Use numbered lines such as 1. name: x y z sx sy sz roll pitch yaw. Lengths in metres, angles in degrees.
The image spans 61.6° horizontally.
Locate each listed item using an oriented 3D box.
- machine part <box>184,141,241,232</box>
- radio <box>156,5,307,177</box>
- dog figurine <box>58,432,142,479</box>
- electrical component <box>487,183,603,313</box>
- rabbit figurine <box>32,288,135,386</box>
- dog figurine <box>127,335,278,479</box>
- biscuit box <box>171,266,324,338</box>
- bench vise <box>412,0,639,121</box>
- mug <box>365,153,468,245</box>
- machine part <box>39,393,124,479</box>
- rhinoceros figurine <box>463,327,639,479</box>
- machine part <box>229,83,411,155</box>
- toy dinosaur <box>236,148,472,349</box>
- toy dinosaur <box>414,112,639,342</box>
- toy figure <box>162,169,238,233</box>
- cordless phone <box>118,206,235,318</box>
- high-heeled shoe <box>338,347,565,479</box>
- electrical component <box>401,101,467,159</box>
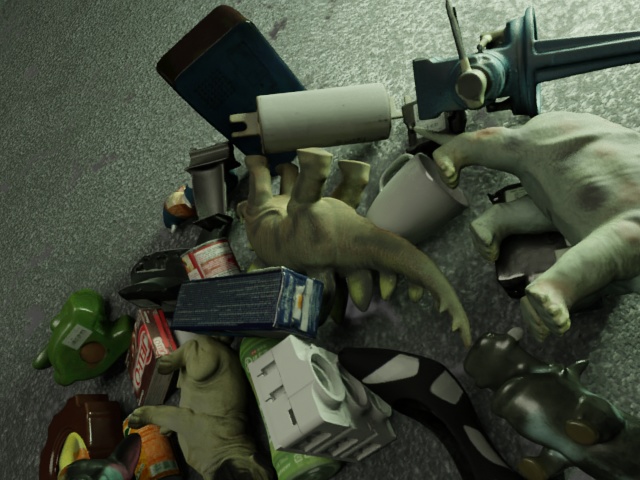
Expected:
1. machine part: -0.159 -0.082 0.798 0.084 0.039 0.139 -7 69 6
2. radio: -0.098 -0.201 0.750 0.131 0.229 0.073 -44 51 5
3. dog figurine: -0.246 0.328 0.599 0.109 0.191 0.219 1 73 1
4. electrical component: 0.231 0.005 0.527 0.115 0.058 0.134 -13 60 31
5. rabbit figurine: -0.374 0.149 0.859 0.159 0.121 0.170 -59 31 4
6. dog figurine: -0.103 0.211 0.640 0.191 0.121 0.172 22 83 26
7. biscuit box: -0.087 0.073 0.591 0.203 0.059 0.063 -9 67 46
8. bench vise: 0.224 -0.180 0.548 0.241 0.223 0.128 -2 98 25
9. mug: 0.099 -0.045 0.630 0.107 0.080 0.110 -45 53 22
10. machine part: -0.334 0.304 0.745 0.179 0.056 0.179 -19 62 42
11. rhinoceros figurine: 0.205 0.141 0.429 0.190 0.112 0.073 31 126 20
12. machine part: 0.004 -0.159 0.708 0.243 0.079 0.079 -7 57 -6
13. toy dinosaur: -0.001 -0.002 0.627 0.472 0.105 0.198 11 95 58
14. toy dinosaur: 0.224 -0.034 0.445 0.192 0.131 0.405 -25 49 7
15. toy figure: -0.202 -0.070 0.870 0.154 0.057 0.064 -31 9 19
16. cordless phone: -0.209 0.025 0.823 0.147 0.088 0.184 -7 52 33
17. high-heeled shoe: 0.107 0.196 0.474 0.249 0.086 0.145 19 57 19
18. electrical component: 0.146 -0.157 0.676 0.075 0.047 0.119 -12 62 29
